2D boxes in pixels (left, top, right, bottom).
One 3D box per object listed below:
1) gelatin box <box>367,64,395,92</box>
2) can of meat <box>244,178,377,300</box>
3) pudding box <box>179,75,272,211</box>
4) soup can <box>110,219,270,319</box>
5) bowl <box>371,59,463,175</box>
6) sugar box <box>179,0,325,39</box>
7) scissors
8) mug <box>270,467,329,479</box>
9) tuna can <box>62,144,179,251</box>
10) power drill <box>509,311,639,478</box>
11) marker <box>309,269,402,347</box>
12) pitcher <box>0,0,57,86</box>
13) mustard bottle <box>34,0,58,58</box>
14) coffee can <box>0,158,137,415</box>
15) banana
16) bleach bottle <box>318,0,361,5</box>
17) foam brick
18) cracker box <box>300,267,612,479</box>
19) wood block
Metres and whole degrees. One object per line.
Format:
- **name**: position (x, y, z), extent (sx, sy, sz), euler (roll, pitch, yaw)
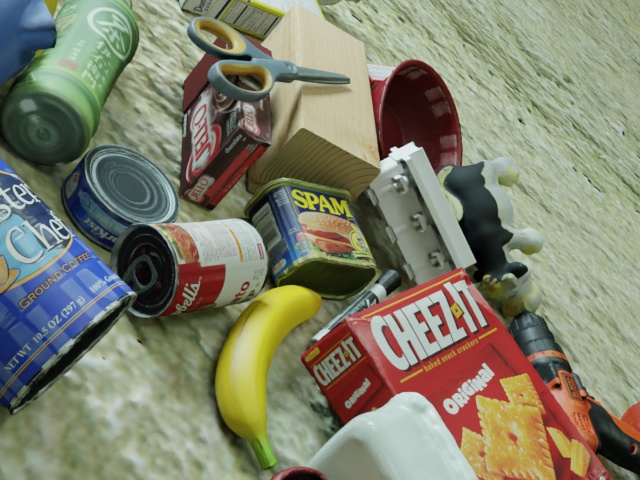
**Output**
- **gelatin box**: position (0.052, -0.154, 1.150), extent (0.089, 0.073, 0.030), euler (-8, 57, -52)
- **can of meat**: position (-0.006, 0.001, 0.921), extent (0.101, 0.058, 0.084), euler (10, 48, -43)
- **pudding box**: position (-0.081, -0.094, 0.913), extent (0.039, 0.090, 0.113), euler (29, 34, -26)
- **soup can**: position (-0.094, 0.019, 0.788), extent (0.102, 0.069, 0.068), euler (-5, 57, -52)
- **bowl**: position (0.086, -0.103, 1.108), extent (0.161, 0.055, 0.162), euler (7, 81, -52)
- **sugar box**: position (-0.078, -0.267, 1.160), extent (0.175, 0.048, 0.093), euler (12, 44, -36)
- **scissors**: position (-0.045, -0.160, 0.928), extent (0.096, 0.016, 0.201), euler (50, 30, 7)
- **mug**: position (-0.003, 0.198, 0.663), extent (0.081, 0.093, 0.117), euler (6, 58, -39)
- **tuna can**: position (-0.151, -0.032, 0.814), extent (0.086, 0.034, 0.086), euler (29, 35, -23)
- **power drill**: position (0.271, 0.165, 1.050), extent (0.187, 0.057, 0.184), euler (26, 33, -25)
- **marker**: position (0.033, 0.059, 0.902), extent (0.020, 0.020, 0.120), euler (47, 48, 4)
- **pitcher**: position (-0.293, -0.110, 0.670), extent (0.145, 0.149, 0.242), euler (54, 31, -22)
- **mustard bottle**: position (-0.259, -0.204, 0.833), extent (0.096, 0.058, 0.192), euler (-4, 44, -40)
- **coffee can**: position (-0.195, 0.019, 0.639), extent (0.140, 0.103, 0.102), euler (45, 32, 0)
- **banana**: position (-0.041, 0.084, 0.808), extent (0.069, 0.037, 0.197), euler (59, 28, -25)
- **bleach bottle**: position (-0.042, -0.335, 1.223), extent (0.250, 0.103, 0.068), euler (16, 46, -38)
- **foam brick**: position (-0.085, -0.146, 0.980), extent (0.053, 0.078, 0.051), euler (26, 37, -27)
- **cracker box**: position (0.110, 0.139, 0.821), extent (0.163, 0.072, 0.214), euler (-19, 70, -48)
- **wood block**: position (-0.010, -0.123, 1.028), extent (0.090, 0.090, 0.206), euler (27, 36, -26)
